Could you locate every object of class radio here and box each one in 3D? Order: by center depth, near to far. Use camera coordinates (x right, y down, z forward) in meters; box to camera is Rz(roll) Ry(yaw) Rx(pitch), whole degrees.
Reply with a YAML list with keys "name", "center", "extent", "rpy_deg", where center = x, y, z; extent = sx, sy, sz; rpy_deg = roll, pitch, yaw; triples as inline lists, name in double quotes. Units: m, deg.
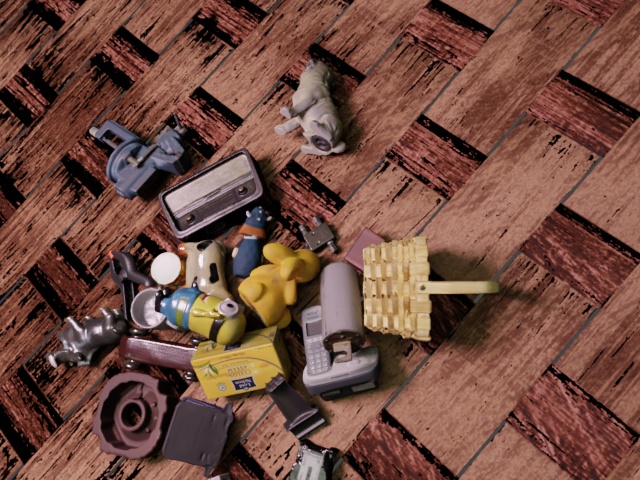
- name: "radio"
  center: [-0.228, -0.089, 1.183]
  extent: [0.230, 0.073, 0.131]
  rpy_deg: [-28, 68, 6]

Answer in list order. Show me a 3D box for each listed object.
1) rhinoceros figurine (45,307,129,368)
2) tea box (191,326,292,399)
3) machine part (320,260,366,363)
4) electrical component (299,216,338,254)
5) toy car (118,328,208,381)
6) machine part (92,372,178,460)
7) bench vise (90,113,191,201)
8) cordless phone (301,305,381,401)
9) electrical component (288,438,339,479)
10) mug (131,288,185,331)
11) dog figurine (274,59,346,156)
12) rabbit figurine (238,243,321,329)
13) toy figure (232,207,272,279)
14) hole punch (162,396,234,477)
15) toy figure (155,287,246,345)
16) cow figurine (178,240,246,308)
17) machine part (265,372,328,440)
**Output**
- name: "rhinoceros figurine"
  center: [-0.506, 0.215, 1.171]
  extent: [0.190, 0.073, 0.112]
  rpy_deg: [-23, 80, 5]
- name: "tea box"
  center: [-0.150, 0.238, 1.044]
  extent: [0.170, 0.068, 0.098]
  rpy_deg: [-16, 110, 10]
- name: "machine part"
  center: [0.040, 0.125, 1.007]
  extent: [0.079, 0.079, 0.243]
  rpy_deg: [-15, 40, 10]
- name: "electrical component"
  center: [-0.002, -0.003, 1.125]
  extent: [0.063, 0.021, 0.094]
  rpy_deg: [-33, 69, 4]
- name: "toy car"
  center: [-0.323, 0.236, 1.121]
  extent: [0.202, 0.053, 0.089]
  rpy_deg: [6, 86, 13]
- name: "machine part"
  center: [-0.376, 0.356, 1.098]
  extent: [0.179, 0.056, 0.179]
  rpy_deg: [-5, 72, 14]
- name: "bench vise"
  center: [-0.430, -0.215, 1.252]
  extent: [0.241, 0.128, 0.223]
  rpy_deg: [33, 85, 14]
- name: "cordless phone"
  center: [0.036, 0.202, 1.028]
  extent: [0.147, 0.088, 0.184]
  rpy_deg: [-17, 55, 10]
- name: "electrical component"
  center: [-0.015, 0.432, 0.982]
  extent: [0.075, 0.047, 0.119]
  rpy_deg: [7, 76, 18]
- name: "mug"
  center: [-0.319, 0.153, 1.117]
  extent: [0.110, 0.107, 0.081]
  rpy_deg: [24, 82, 16]
- name: "dog figurine"
  center: [0.011, -0.292, 1.178]
  extent: [0.172, 0.121, 0.190]
  rpy_deg: [36, 65, -11]
- name: "rabbit figurine"
  center: [-0.075, 0.071, 1.067]
  extent: [0.173, 0.162, 0.122]
  rpy_deg: [-33, 57, -17]
- name: "toy figure"
  center: [-0.148, 0.005, 1.140]
  extent: [0.058, 0.064, 0.154]
  rpy_deg: [0, 73, 36]
- name: "hole punch"
  center: [-0.238, 0.373, 1.050]
  extent: [0.116, 0.092, 0.142]
  rpy_deg: [20, 75, -11]
- name: "toy figure"
  center: [-0.226, 0.141, 1.027]
  extent: [0.180, 0.089, 0.082]
  rpy_deg: [11, 33, 12]
- name: "cow figurine"
  center: [-0.228, 0.094, 1.126]
  extent: [0.127, 0.085, 0.195]
  rpy_deg: [-12, 70, 18]
- name: "machine part"
  center: [-0.051, 0.310, 1.004]
  extent: [0.084, 0.039, 0.138]
  rpy_deg: [-29, 106, 11]
